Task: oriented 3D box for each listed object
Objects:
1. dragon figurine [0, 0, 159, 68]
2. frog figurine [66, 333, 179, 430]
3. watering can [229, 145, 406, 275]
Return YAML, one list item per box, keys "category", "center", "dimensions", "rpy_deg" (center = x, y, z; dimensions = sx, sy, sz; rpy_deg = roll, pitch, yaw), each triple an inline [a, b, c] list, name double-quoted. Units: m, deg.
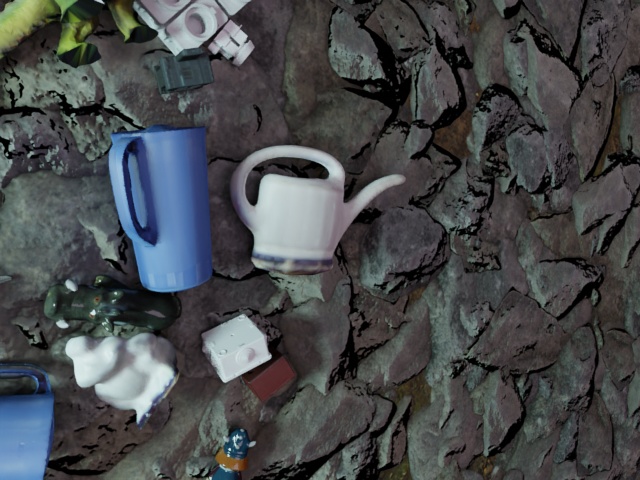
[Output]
- category: "dragon figurine"
  center: [-0.341, -0.377, 0.689]
  dimensions: [0.411, 0.244, 0.121]
  rpy_deg: [-20, -8, -5]
- category: "frog figurine"
  center: [-0.300, 0.186, 0.770]
  dimensions: [0.158, 0.135, 0.125]
  rpy_deg: [35, 33, -15]
- category: "watering can"
  center: [0.003, -0.046, 0.914]
  dimensions: [0.347, 0.224, 0.104]
  rpy_deg: [5, 5, -29]
